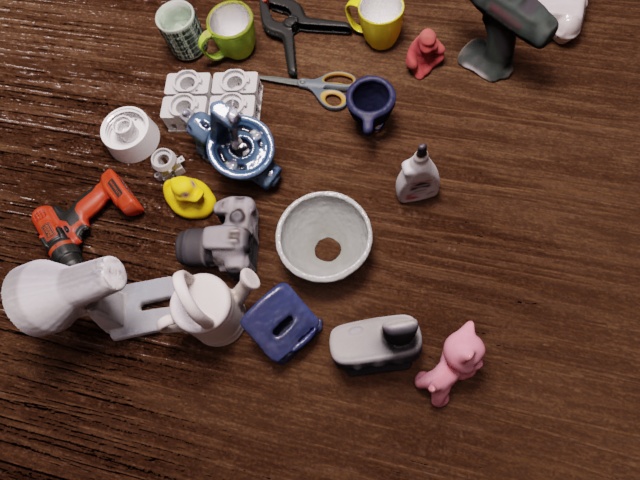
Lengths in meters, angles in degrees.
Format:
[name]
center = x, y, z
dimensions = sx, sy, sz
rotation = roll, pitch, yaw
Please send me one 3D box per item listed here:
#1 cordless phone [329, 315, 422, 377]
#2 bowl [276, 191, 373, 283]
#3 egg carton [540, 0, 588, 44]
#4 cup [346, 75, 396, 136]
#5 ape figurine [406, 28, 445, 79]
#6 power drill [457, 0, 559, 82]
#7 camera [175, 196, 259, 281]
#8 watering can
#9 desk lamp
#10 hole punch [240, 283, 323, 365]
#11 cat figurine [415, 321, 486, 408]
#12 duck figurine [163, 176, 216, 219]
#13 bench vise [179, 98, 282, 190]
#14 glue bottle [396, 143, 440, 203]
[cordless phone]
center = 0.084, 0.148, 0.877
dimensions = 0.147, 0.185, 0.094
rotation = -12, 68, 2
[bowl]
center = 0.009, 0.004, 1.000
dimensions = 0.167, 0.075, 0.167
rotation = -2, 69, 6
[egg carton]
center = 0.467, -0.459, 1.125
dimensions = 0.107, 0.069, 0.150
rotation = 12, 71, 11
[cup]
center = 0.095, -0.232, 1.069
dimensions = 0.091, 0.095, 0.118
rotation = 3, 70, 8
[ape figurine]
center = 0.204, -0.371, 1.110
dimensions = 0.077, 0.092, 0.076
rotation = -4, 69, 5
[power drill]
center = 0.312, -0.395, 1.044
dimensions = 0.229, 0.208, 0.076
rotation = 36, 77, 18
[camera]
center = -0.183, -0.006, 1.013
dimensions = 0.136, 0.101, 0.143
rotation = -1, 69, 7
[watering can]
center = -0.182, 0.100, 0.922
dimensions = 0.100, 0.194, 0.173
rotation = 40, 79, 19
[desk lamp]
center = -0.366, 0.091, 0.937
dimensions = 0.203, 0.214, 0.118
rotation = -12, 68, 2
[hole punch]
center = -0.061, 0.139, 0.949
dimensions = 0.109, 0.091, 0.101
rotation = -43, 70, -10
[cat figurine]
center = 0.206, 0.191, 0.883
dimensions = 0.067, 0.118, 0.128
rotation = 41, 79, 19
[duck figurine]
center = -0.250, -0.090, 1.060
dimensions = 0.104, 0.086, 0.077
rotation = 25, 74, 15
[bench vise]
center = -0.178, -0.182, 1.015
dimensions = 0.207, 0.220, 0.121
rotation = 14, 72, 12
[glue bottle]
center = 0.169, -0.118, 0.974
dimensions = 0.078, 0.173, 0.037
rotation = -16, 68, 1
